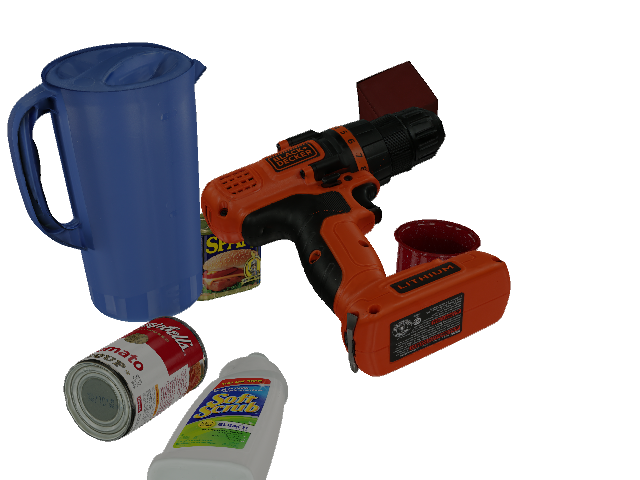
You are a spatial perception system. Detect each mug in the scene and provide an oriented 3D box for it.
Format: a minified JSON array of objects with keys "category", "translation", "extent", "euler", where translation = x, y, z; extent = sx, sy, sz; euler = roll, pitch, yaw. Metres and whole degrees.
[{"category":"mug","translation":[0.135,0.034,1.159],"extent":[0.117,0.081,0.093],"euler":[8,26,10]}]

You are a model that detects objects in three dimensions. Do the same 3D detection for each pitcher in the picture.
[{"category":"pitcher","translation":[-0.180,-0.048,0.973],"extent":[0.149,0.243,0.145],"euler":[2,28,7]}]

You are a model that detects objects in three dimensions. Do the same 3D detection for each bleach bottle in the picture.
[{"category":"bleach bottle","translation":[-0.090,0.177,1.046],"extent":[0.102,0.068,0.250],"euler":[1,20,6]}]

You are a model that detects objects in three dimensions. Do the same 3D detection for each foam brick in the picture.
[{"category":"foam brick","translation":[0.066,-0.104,0.917],"extent":[0.053,0.051,0.078],"euler":[-25,-30,-9]}]

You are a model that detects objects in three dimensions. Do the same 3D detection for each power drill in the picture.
[{"category":"power drill","translation":[0.038,-0.009,0.689],"extent":[0.184,0.057,0.188],"euler":[-24,45,-17]}]

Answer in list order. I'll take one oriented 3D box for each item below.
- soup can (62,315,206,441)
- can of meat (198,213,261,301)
[{"category":"soup can","translation":[-0.145,0.108,0.843],"extent":[0.069,0.068,0.102],"euler":[0,15,28]},{"category":"can of meat","translation":[-0.114,0.015,1.203],"extent":[0.101,0.084,0.058],"euler":[-12,22,-38]}]
